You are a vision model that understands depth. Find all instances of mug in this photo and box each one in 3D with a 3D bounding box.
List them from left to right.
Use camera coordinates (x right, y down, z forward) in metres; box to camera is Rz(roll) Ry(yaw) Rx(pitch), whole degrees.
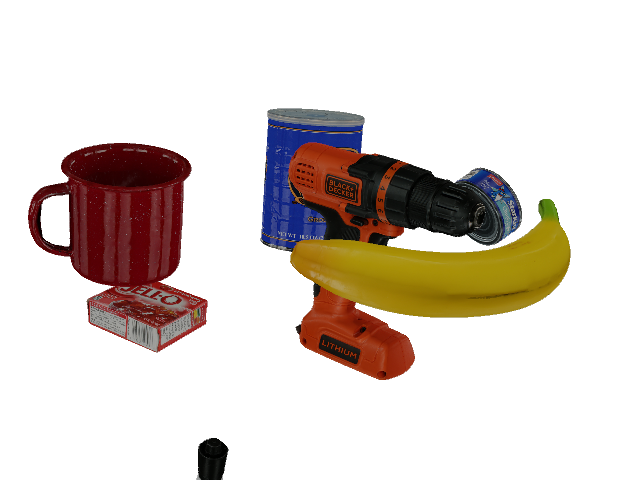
[{"bbox_3d":[-0.154,-0.017,0.780,0.117,0.081,0.093,-7,27,-25],"label":"mug"}]

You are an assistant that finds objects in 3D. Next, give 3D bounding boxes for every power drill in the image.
[{"bbox_3d":[0.050,0.020,0.907,0.185,0.188,0.057,20,26,35],"label":"power drill"}]

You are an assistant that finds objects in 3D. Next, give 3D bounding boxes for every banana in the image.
[{"bbox_3d":[0.079,0.016,0.613,0.197,0.037,0.070,-8,37,-33],"label":"banana"}]

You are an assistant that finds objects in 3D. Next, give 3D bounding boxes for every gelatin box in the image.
[{"bbox_3d":[-0.164,0.067,1.009,0.089,0.030,0.073,19,27,28],"label":"gelatin box"}]

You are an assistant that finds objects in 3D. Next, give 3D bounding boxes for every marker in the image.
[{"bbox_3d":[-0.074,0.177,0.694,0.020,0.121,0.020,7,31,-4],"label":"marker"}]

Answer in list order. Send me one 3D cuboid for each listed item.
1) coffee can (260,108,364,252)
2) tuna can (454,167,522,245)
[{"bbox_3d":[-0.009,-0.065,1.137,0.103,0.140,0.103,4,12,-1],"label":"coffee can"},{"bbox_3d":[0.186,-0.038,1.219,0.033,0.086,0.086,-33,16,-26],"label":"tuna can"}]
